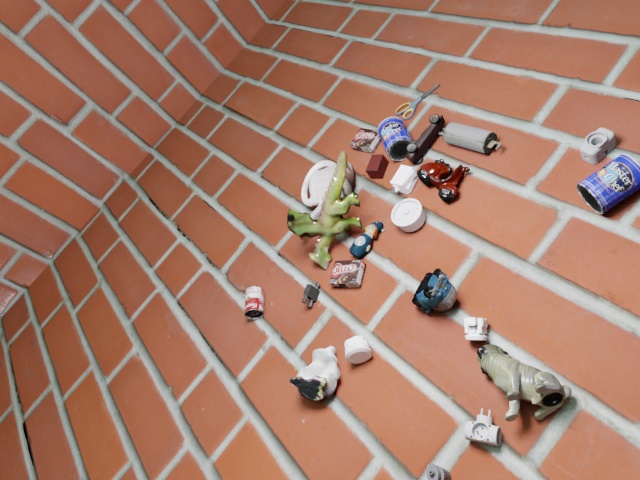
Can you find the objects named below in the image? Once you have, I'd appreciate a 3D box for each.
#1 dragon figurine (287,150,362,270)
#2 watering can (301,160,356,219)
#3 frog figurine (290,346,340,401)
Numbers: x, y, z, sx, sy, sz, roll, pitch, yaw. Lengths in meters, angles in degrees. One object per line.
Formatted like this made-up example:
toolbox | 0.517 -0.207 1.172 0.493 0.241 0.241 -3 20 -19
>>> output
dragon figurine | 0.005 -0.088 1.744 0.244 0.402 0.124 -18 27 -14
watering can | 0.025 -0.173 1.945 0.223 0.102 0.356 -14 51 27
frog figurine | -0.001 0.401 1.557 0.136 0.122 0.162 -27 10 30
